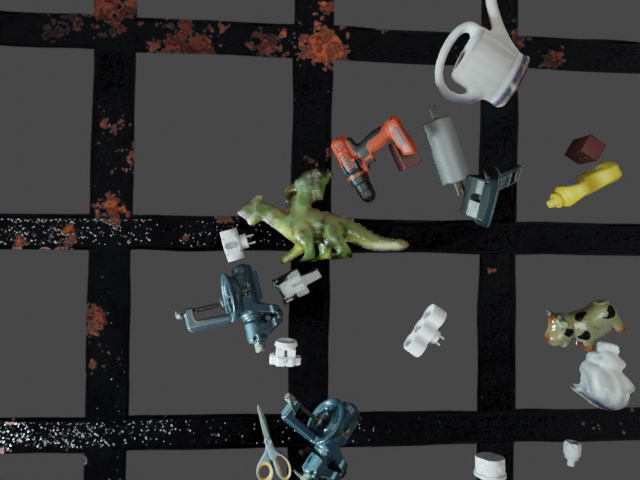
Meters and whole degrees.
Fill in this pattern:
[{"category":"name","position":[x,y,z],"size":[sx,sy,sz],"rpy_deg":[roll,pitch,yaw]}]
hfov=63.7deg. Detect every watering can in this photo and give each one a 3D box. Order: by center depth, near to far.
[{"category":"watering can","position":[0.439,-0.490,1.324],"size":[0.224,0.104,0.348],"rpy_deg":[30,87,-5]}]

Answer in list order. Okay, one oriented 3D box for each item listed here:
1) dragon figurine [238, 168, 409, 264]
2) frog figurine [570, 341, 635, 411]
[{"category":"dragon figurine","position":[0.004,-0.065,1.286],"size":[0.411,0.121,0.244],"rpy_deg":[-7,82,-6]},{"category":"frog figurine","position":[0.746,0.352,1.334],"size":[0.138,0.123,0.158],"rpy_deg":[27,100,15]}]
